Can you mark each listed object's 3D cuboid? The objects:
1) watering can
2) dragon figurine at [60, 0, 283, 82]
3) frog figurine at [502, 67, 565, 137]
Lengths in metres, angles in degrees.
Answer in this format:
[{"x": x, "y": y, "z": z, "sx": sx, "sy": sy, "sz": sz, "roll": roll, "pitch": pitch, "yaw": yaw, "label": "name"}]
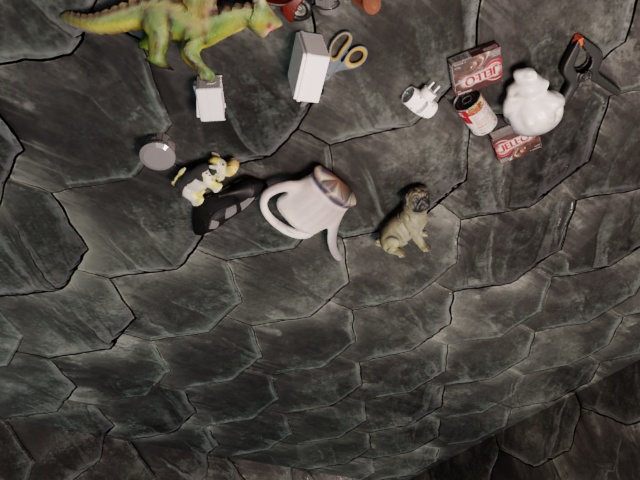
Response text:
[{"x": 0.004, "y": -0.069, "z": 1.376, "sx": 0.221, "sy": 0.106, "sz": 0.343, "roll": -37, "pitch": 131, "yaw": 25, "label": "watering can"}, {"x": -0.274, "y": -0.442, "z": 0.952, "sx": 0.410, "sy": 0.125, "sz": 0.238, "roll": 18, "pitch": 122, "yaw": -7, "label": "dragon figurine"}, {"x": 0.497, "y": -0.322, "z": 1.197, "sx": 0.137, "sy": 0.125, "sz": 0.156, "roll": 2, "pitch": 150, "yaw": 16, "label": "frog figurine"}]
